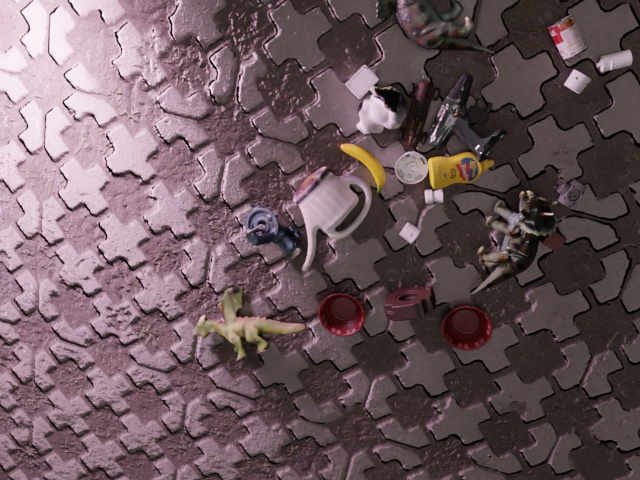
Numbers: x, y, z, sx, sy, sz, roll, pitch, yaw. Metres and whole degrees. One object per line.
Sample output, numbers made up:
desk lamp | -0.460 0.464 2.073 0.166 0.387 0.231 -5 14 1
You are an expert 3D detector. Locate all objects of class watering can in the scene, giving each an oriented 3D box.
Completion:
watering can | 0.005 -0.083 1.644 0.224 0.347 0.104 44 1 -5

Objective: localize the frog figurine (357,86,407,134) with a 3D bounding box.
frog figurine | 0.186 -0.379 1.554 0.138 0.125 0.156 36 -34 9

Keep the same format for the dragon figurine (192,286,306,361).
dragon figurine | -0.268 0.280 1.826 0.408 0.242 0.123 -25 3 15
